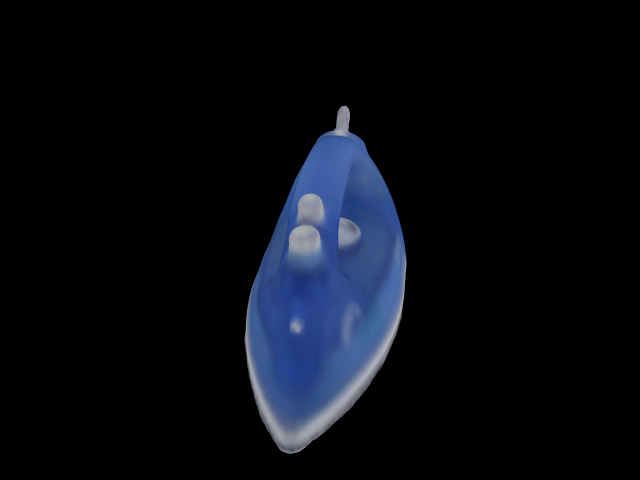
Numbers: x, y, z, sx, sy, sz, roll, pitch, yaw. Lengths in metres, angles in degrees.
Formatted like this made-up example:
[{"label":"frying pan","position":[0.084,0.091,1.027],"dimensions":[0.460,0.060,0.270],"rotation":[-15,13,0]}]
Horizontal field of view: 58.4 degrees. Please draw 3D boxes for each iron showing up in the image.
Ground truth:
[{"label":"iron","position":[0.004,0.001,0.400],"dimensions":[0.118,0.141,0.258],"rotation":[3,26,7]}]
